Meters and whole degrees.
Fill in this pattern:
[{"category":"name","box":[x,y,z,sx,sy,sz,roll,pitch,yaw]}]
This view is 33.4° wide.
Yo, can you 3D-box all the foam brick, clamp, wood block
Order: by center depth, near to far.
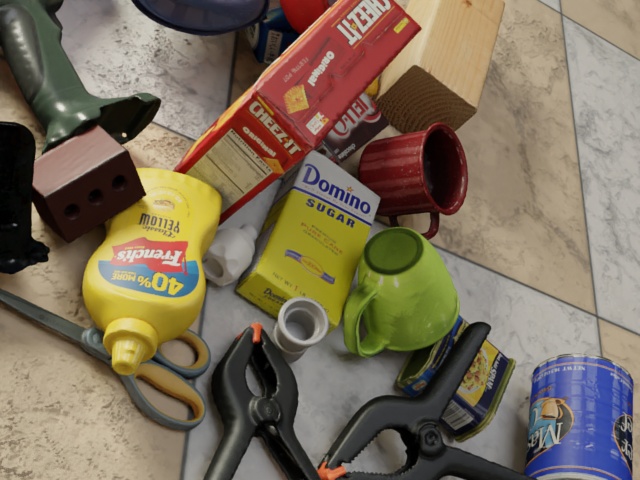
[{"category":"foam brick","box":[-0.190,-0.046,0.854,0.078,0.053,0.051,-34,48,-18]},{"category":"clamp","box":[-0.058,0.151,0.874,0.120,0.039,0.171,7,55,-41]},{"category":"clamp","box":[0.098,0.183,0.938,0.209,0.036,0.164,-23,84,-24]},{"category":"wood block","box":[0.139,-0.214,1.226,0.090,0.090,0.206,34,47,-15]}]

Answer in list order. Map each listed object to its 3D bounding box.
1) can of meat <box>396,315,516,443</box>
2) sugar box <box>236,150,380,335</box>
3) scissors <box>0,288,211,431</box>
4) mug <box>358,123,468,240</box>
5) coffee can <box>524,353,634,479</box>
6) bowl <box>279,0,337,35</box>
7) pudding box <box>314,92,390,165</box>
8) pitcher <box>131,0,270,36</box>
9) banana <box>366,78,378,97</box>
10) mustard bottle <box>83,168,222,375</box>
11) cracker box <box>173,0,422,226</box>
[{"category":"can of meat","box":[0.130,0.128,1.024,0.084,0.058,0.102,42,46,-7]},{"category":"sugar box","box":[-0.007,0.001,1.005,0.093,0.048,0.176,35,48,-16]},{"category":"scissors","box":[-0.165,0.073,0.856,0.201,0.016,0.096,41,43,-9]},{"category":"mug","box":[0.094,-0.055,1.084,0.093,0.082,0.117,-1,86,-53]},{"category":"coffee can","box":[0.253,0.197,1.042,0.102,0.103,0.140,31,48,-19]},{"category":"bowl","box":[-0.003,-0.245,1.003,0.162,0.055,0.162,-10,90,-71]},{"category":"pudding box","box":[0.011,-0.127,1.105,0.090,0.039,0.113,50,45,-2]},{"category":"pitcher","box":[-0.109,-0.332,1.010,0.145,0.149,0.243,5,68,-1]},{"category":"banana","box":[0.050,-0.247,1.215,0.069,0.037,0.197,28,49,-19]},{"category":"mustard bottle","box":[-0.138,0.027,0.857,0.096,0.058,0.191,14,46,-8]},{"category":"cracker box","box":[-0.029,-0.114,0.919,0.072,0.214,0.164,44,60,-8]}]
